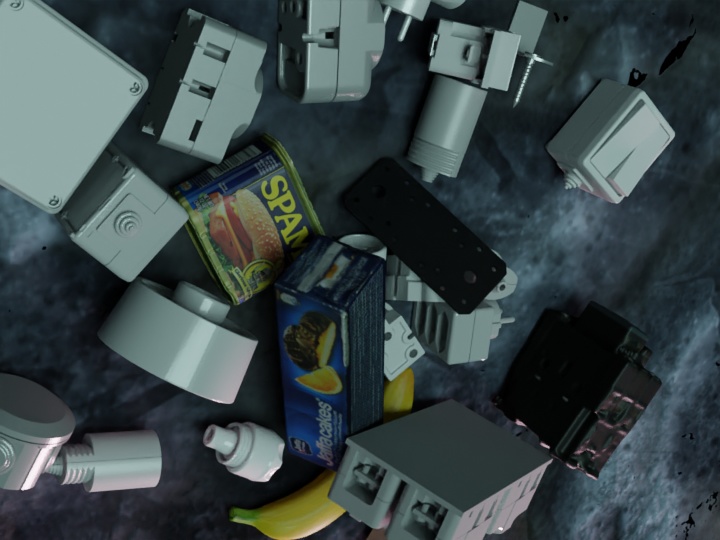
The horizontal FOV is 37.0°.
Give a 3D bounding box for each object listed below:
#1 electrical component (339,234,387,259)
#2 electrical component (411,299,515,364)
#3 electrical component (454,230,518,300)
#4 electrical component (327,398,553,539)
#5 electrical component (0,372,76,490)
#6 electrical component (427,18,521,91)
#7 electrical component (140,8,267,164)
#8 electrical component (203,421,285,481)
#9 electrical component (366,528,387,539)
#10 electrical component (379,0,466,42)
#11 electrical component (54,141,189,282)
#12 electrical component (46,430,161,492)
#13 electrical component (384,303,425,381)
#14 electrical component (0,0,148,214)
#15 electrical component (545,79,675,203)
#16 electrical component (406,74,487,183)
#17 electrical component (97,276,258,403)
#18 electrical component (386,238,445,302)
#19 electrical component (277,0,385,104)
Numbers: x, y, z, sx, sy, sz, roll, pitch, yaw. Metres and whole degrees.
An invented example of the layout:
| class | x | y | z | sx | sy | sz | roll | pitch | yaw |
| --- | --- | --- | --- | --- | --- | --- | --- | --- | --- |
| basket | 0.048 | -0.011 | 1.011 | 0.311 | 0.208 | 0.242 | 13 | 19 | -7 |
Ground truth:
| class | x | y | z | sx | sy | sz | roll | pitch | yaw |
| --- | --- | --- | --- | --- | --- | --- | --- | --- | --- |
| electrical component | 0.000 | 0.000 | 0.853 | 0.040 | 0.040 | 0.046 | -10 | 120 | -25 |
| electrical component | 0.093 | 0.041 | 0.903 | 0.077 | 0.066 | 0.047 | -5 | 112 | -27 |
| electrical component | 0.094 | 0.000 | 0.878 | 0.043 | 0.081 | 0.043 | -11 | 115 | -24 |
| electrical component | 0.067 | 0.171 | 0.872 | 0.186 | 0.105 | 0.060 | -6 | 121 | -60 |
| electrical component | -0.243 | 0.109 | 0.744 | 0.080 | 0.080 | 0.051 | 21 | 104 | -33 |
| electrical component | 0.083 | -0.164 | 0.810 | 0.064 | 0.081 | 0.042 | 11 | 105 | -1 |
| electrical component | -0.104 | -0.124 | 0.738 | 0.056 | 0.050 | 0.089 | 17 | 102 | -32 |
| electrical component | -0.095 | 0.141 | 0.858 | 0.062 | 0.043 | 0.043 | 28 | 95 | -32 |
| electrical component | 0.052 | 0.261 | 0.976 | 0.108 | 0.060 | 0.108 | -11 | 114 | -25 |
| electrical component | 0.036 | -0.207 | 0.783 | 0.077 | 0.044 | 0.079 | 16 | 102 | -32 |
| electrical component | -0.158 | -0.037 | 0.717 | 0.061 | 0.096 | 0.061 | -48 | 125 | -3 |
| electrical component | -0.194 | 0.143 | 0.805 | 0.081 | 0.043 | 0.043 | 1 | 110 | -28 |
| electrical component | 0.016 | 0.053 | 0.873 | 0.048 | 0.055 | 0.066 | -39 | 123 | -9 |
| electrical component | -0.212 | -0.110 | 0.683 | 0.109 | 0.056 | 0.108 | 35 | 91 | -34 |
| electrical component | 0.210 | -0.103 | 0.909 | 0.096 | 0.061 | 0.062 | -50 | 124 | -2 |
| electrical component | 0.065 | -0.108 | 0.841 | 0.043 | 0.043 | 0.081 | 12 | 104 | -31 |
| electrical component | -0.124 | 0.043 | 0.766 | 0.108 | 0.108 | 0.060 | 29 | 89 | -34 |
| electrical component | 0.045 | -0.003 | 0.864 | 0.048 | 0.066 | 0.055 | 3 | 89 | -26 |
| electrical component | -0.021 | -0.169 | 0.762 | 0.059 | 0.054 | 0.095 | -7 | 113 | -26 |
